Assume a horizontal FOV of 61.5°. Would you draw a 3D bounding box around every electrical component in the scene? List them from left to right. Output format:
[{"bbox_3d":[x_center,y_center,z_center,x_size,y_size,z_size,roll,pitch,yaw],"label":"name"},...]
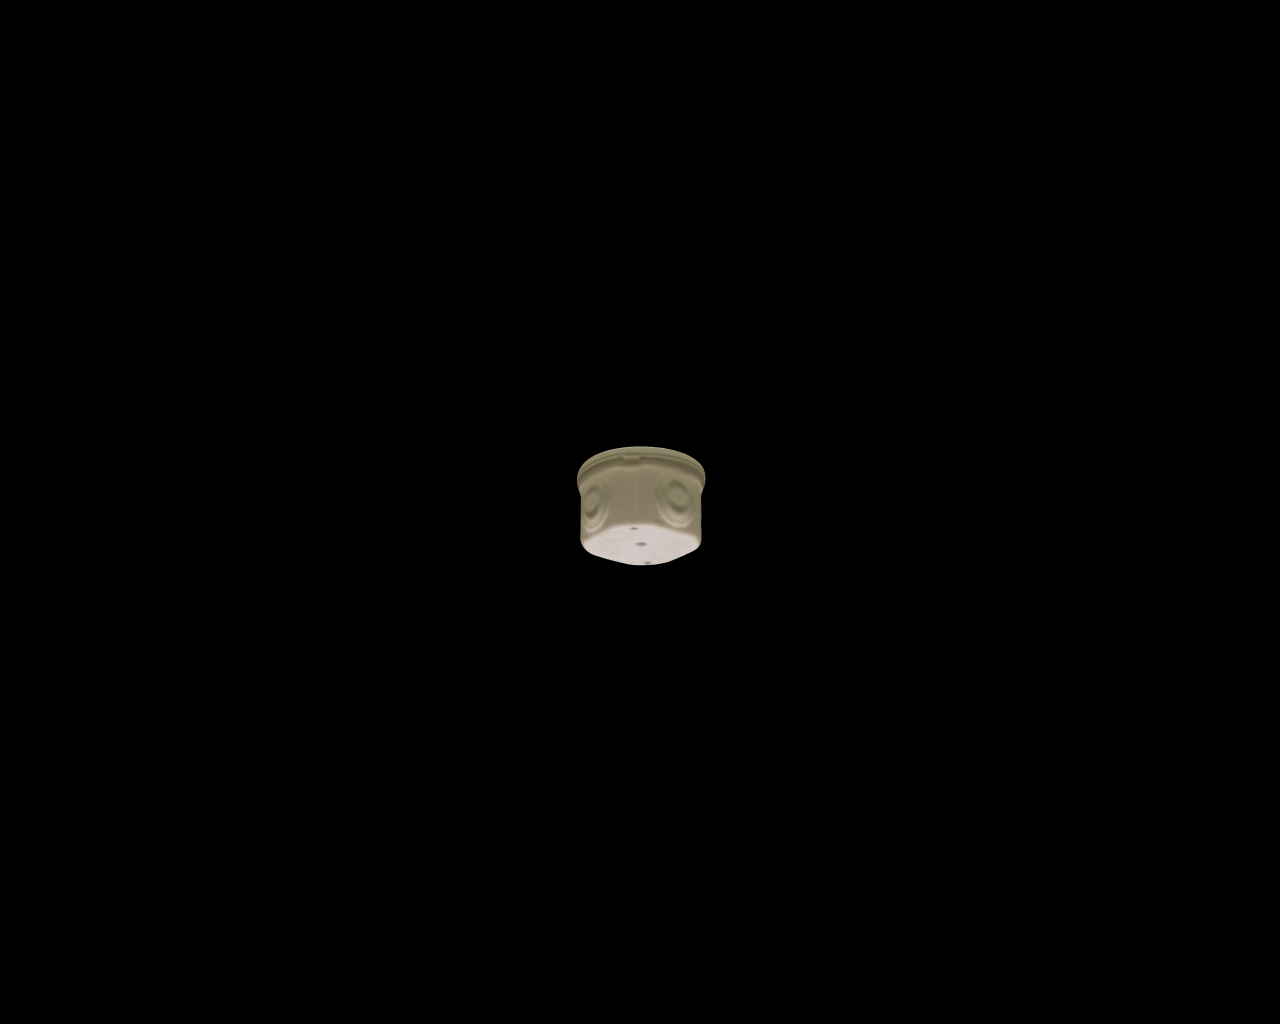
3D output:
[{"bbox_3d":[0.001,-0.003,0.650,0.080,0.051,0.080,0,-22,0],"label":"electrical component"}]
